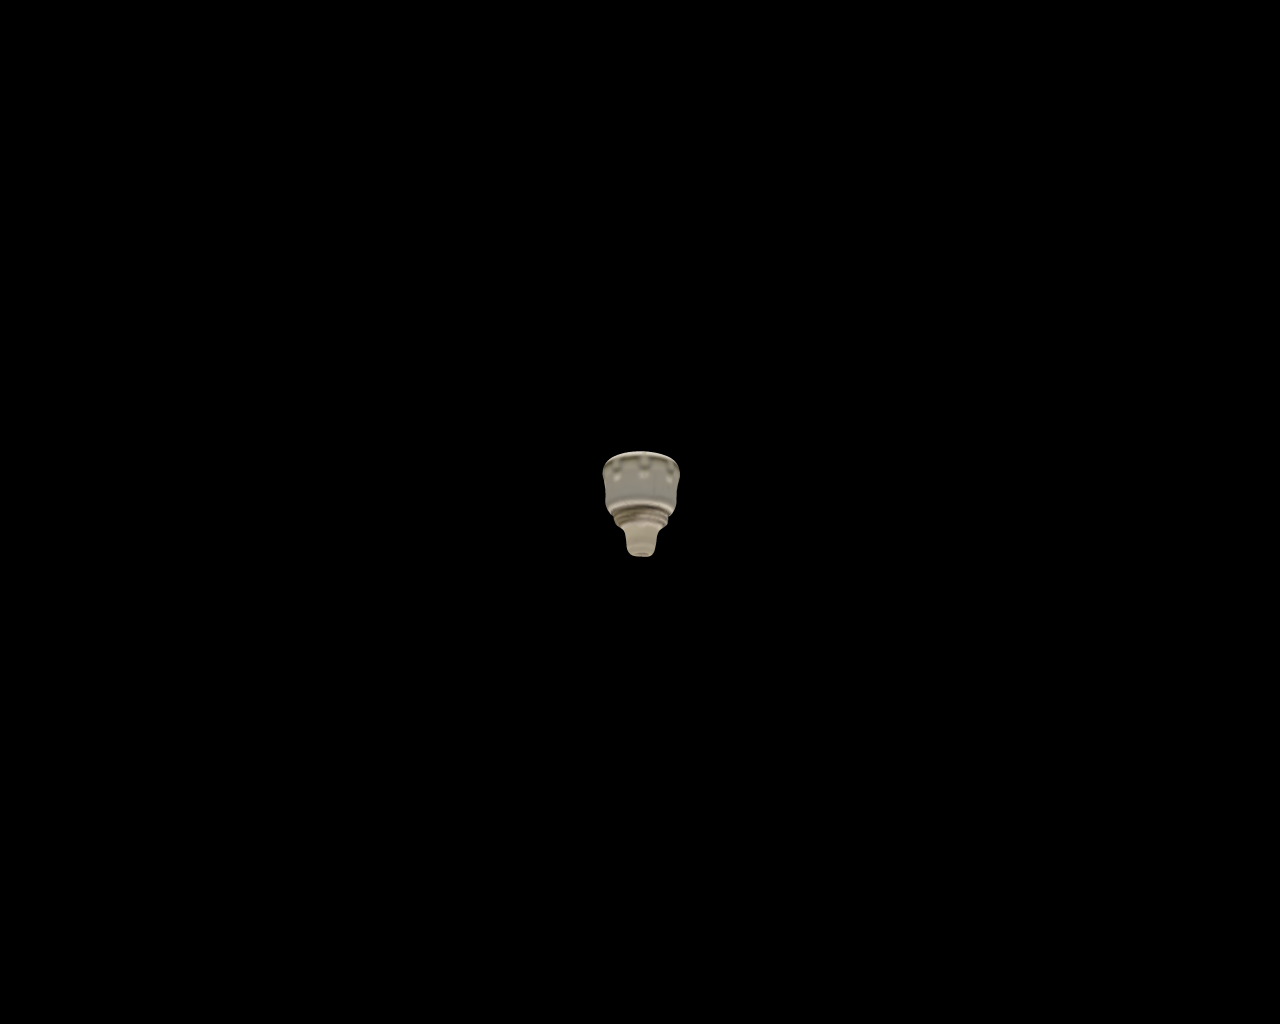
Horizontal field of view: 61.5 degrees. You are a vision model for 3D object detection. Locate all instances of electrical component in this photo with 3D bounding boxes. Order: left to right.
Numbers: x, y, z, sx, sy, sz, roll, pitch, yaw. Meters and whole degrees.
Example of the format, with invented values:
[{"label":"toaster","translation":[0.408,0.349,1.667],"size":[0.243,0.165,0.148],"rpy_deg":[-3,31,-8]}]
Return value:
[{"label":"electrical component","translation":[0.001,-0.003,0.650],"size":[0.048,0.062,0.048],"rpy_deg":[0,-18,0]}]
